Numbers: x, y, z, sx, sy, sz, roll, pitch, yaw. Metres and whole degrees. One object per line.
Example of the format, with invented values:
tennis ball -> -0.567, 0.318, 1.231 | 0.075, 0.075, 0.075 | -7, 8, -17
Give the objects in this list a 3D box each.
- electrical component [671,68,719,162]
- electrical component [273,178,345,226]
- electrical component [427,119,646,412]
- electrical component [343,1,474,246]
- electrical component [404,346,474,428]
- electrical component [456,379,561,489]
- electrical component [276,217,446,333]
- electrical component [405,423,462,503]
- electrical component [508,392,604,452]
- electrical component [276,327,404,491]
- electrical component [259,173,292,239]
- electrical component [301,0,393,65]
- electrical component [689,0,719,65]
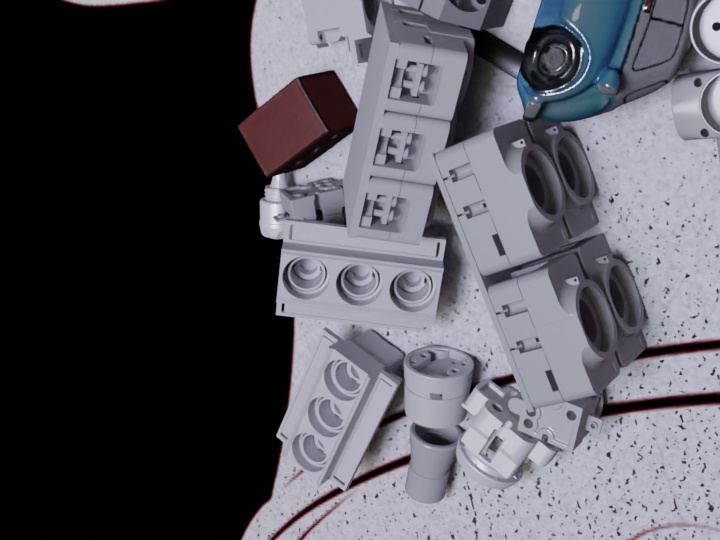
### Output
electrical component -> 0.245, -0.090, 0.682 | 0.077, 0.044, 0.079 | -4, 102, 35
electrical component -> -0.036, -0.040, 0.881 | 0.048, 0.066, 0.055 | -136, 35, -63
electrical component -> 0.130, -0.011, 0.746 | 0.060, 0.105, 0.186 | -20, 93, 36
electrical component -> 0.033, -0.104, 0.779 | 0.062, 0.089, 0.150 | 8, 121, -9
electrical component -> 0.062, 0.094, 0.858 | 0.055, 0.055, 0.047 | 16, 117, 29
electrical component -> 0.110, 0.132, 0.836 | 0.078, 0.058, 0.057 | 39, 120, 18
electrical component -> 0.000, 0.000, 0.835 | 0.121, 0.063, 0.078 | 7, 112, -2
electrical component -> 0.058, 0.160, 0.890 | 0.044, 0.044, 0.065 | 23, 121, 26
electrical component -> 0.152, 0.101, 0.798 | 0.066, 0.055, 0.048 | 20, 115, 27
electrical component -> -0.013, 0.114, 0.909 | 0.079, 0.063, 0.121 | 35, 121, 20
electrical component -> -0.068, -0.058, 0.908 | 0.035, 0.035, 0.061 | 10, 108, 31
electrical component -> -0.008, -0.197, 0.820 | 0.064, 0.042, 0.081 | -1, 104, 38
electrical component -> 0.247, -0.148, 0.642 | 0.079, 0.077, 0.044 | 5, 108, 32
